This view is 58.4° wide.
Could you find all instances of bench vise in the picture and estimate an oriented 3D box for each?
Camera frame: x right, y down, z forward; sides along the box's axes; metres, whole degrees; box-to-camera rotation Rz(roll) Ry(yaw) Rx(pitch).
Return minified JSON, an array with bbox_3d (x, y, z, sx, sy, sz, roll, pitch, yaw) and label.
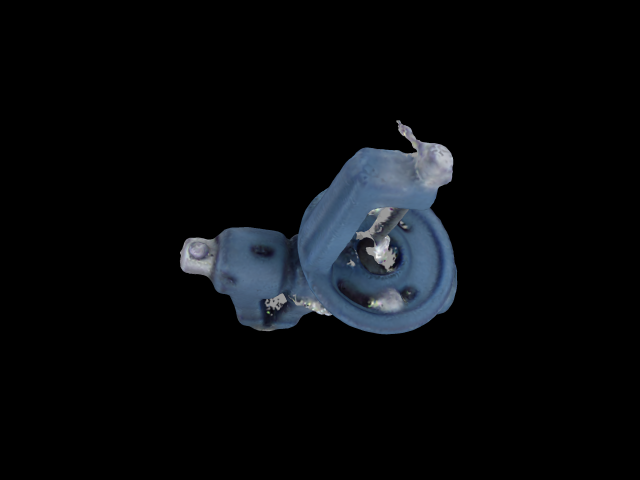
[{"bbox_3d":[0.007,0.012,0.395,0.207,0.220,0.121,-16,66,-7],"label":"bench vise"}]
